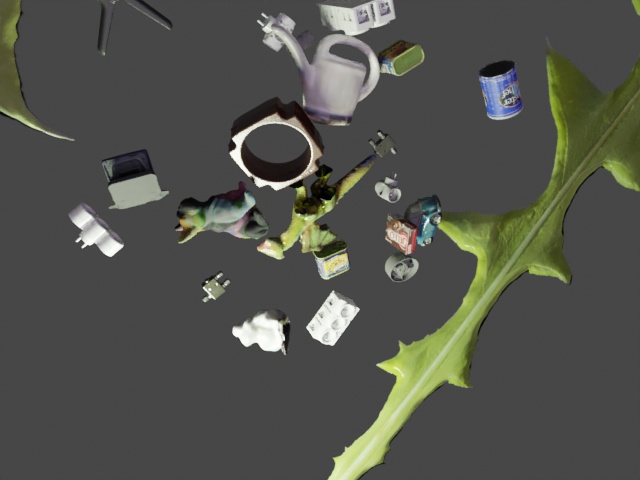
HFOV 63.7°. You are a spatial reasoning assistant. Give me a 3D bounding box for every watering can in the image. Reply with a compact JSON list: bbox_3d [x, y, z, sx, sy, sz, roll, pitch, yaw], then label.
[{"bbox_3d":[0.005,-0.397,1.265,0.348,0.221,0.105,0,25,-38],"label":"watering can"}]

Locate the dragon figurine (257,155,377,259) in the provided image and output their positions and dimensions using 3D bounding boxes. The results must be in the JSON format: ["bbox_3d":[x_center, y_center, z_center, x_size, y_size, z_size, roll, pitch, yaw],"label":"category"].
[{"bbox_3d":[0.004,-0.073,1.456,0.414,0.237,0.124,-28,52,-25],"label":"dragon figurine"}]

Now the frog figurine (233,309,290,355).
[{"bbox_3d":[-0.173,0.270,1.535,0.159,0.134,0.126,0,41,14],"label":"frog figurine"}]
